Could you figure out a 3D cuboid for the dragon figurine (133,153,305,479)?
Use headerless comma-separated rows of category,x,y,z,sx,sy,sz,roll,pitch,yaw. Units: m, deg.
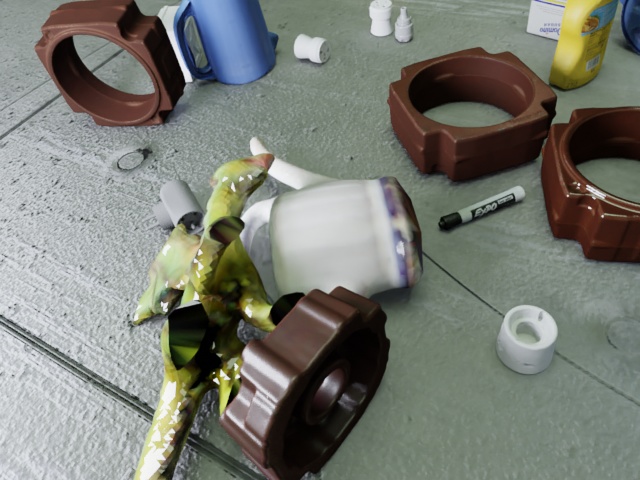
dragon figurine,-0.141,0.084,0.549,0.244,0.121,0.412,15,78,58

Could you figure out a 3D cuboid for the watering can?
watering can,0.002,-0.032,0.635,0.224,0.101,0.356,-9,49,3
